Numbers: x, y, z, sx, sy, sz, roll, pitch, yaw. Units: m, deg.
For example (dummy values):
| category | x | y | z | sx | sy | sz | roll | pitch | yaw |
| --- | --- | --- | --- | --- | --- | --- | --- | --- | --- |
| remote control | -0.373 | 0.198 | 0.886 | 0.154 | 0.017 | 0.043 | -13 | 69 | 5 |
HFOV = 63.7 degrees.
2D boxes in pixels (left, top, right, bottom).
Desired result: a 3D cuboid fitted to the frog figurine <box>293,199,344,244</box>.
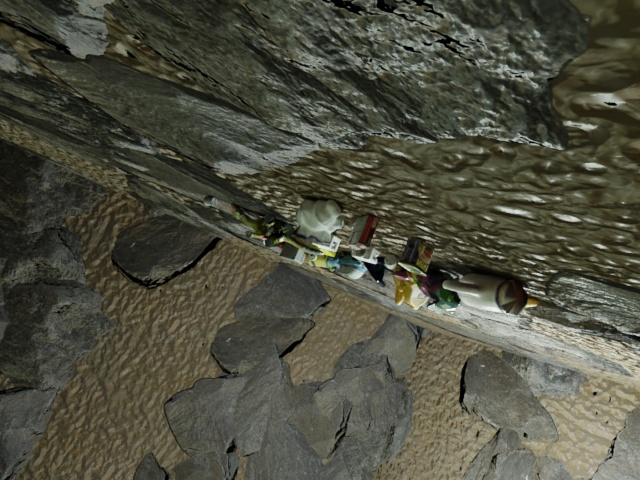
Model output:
| category | x | y | z | sx | sy | sz | roll | pitch | yaw |
| --- | --- | --- | --- | --- | --- | --- | --- | --- | --- |
| frog figurine | 0.004 | -0.074 | 1.476 | 0.137 | 0.125 | 0.156 | 30 | 134 | 4 |

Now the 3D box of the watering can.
| category | x | y | z | sx | sy | sz | roll | pitch | yaw |
| --- | --- | --- | --- | --- | --- | --- | --- | --- | --- |
| watering can | 0.528 | 0.164 | 1.572 | 0.346 | 0.104 | 0.225 | 14 | 176 | -41 |

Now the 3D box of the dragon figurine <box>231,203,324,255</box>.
| category | x | y | z | sx | sy | sz | roll | pitch | yaw |
| --- | --- | --- | --- | --- | --- | --- | --- | --- | --- |
| dragon figurine | -0.185 | -0.040 | 2.116 | 0.408 | 0.122 | 0.245 | 27 | -175 | -13 |
